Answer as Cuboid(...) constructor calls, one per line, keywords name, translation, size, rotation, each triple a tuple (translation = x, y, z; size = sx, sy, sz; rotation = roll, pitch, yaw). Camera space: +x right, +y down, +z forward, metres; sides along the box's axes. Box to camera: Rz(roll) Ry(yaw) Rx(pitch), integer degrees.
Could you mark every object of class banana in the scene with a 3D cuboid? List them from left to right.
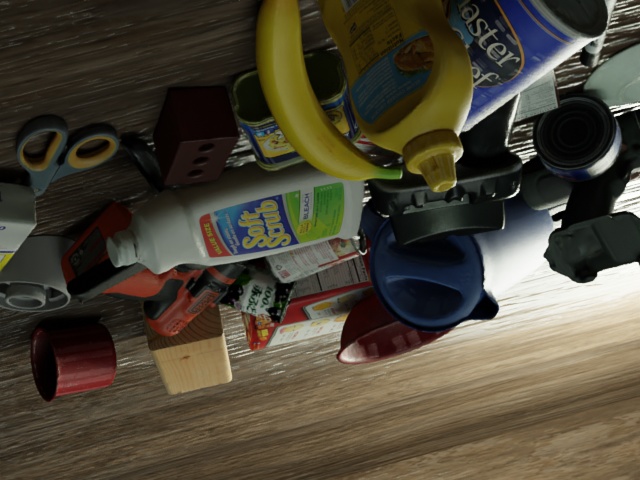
Cuboid(name="banana", translation=(-0.008, -0.113, 0.840), size=(0.070, 0.037, 0.197), rotation=(-28, 123, 10))

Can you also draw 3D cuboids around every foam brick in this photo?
Cuboid(name="foam brick", translation=(-0.108, -0.089, 0.917), size=(0.052, 0.051, 0.078), rotation=(-7, 157, -22))

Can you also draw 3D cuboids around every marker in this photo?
Cuboid(name="marker", translation=(0.249, -0.190, 0.954), size=(0.020, 0.020, 0.121), rotation=(-16, 159, 0))

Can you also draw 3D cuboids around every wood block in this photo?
Cuboid(name="wood block", translation=(-0.166, 0.120, 1.343), size=(0.090, 0.090, 0.206), rotation=(-12, 159, -7))

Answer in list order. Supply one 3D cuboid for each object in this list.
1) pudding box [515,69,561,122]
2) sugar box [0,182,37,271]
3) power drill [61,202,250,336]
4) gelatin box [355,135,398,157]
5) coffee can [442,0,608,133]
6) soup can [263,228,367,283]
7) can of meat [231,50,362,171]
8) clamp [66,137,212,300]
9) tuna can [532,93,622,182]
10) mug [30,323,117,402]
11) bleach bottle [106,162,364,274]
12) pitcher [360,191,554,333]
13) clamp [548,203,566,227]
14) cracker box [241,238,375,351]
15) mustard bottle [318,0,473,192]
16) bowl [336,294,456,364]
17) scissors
Cuboid(name="pudding box", translation=(0.172, -0.145, 0.989), size=(0.090, 0.039, 0.113), rotation=(-19, 160, 10))
Cuboid(name="sugar box", translation=(-0.331, -0.001, 0.979), size=(0.093, 0.048, 0.177), rotation=(5, 152, -33))
Cuboid(name="power drill", translation=(-0.159, 0.021, 1.115), size=(0.185, 0.057, 0.187), rotation=(-46, 143, 17))
Cuboid(name="gelatin box", translation=(0.069, -0.114, 1.006), size=(0.073, 0.030, 0.089), rotation=(2, 153, -41))
Cuboid(name="coffee can", translation=(0.136, -0.162, 0.831), size=(0.102, 0.103, 0.141), rotation=(4, 151, -41))
Cuboid(name="soup can", translation=(-0.008, 0.001, 1.186), size=(0.102, 0.068, 0.068), rotation=(-21, 158, 16))
Cuboid(name="can of meat", translation=(-0.020, -0.112, 0.916), size=(0.102, 0.057, 0.084), rotation=(-18, 156, 4))
Cuboid(name="clamp", translation=(-0.140, -0.006, 1.027), size=(0.209, 0.036, 0.165), rotation=(13, 112, -50))
Cuboid(name="tuna can", translation=(0.260, -0.104, 1.081), size=(0.086, 0.086, 0.033), rotation=(-23, 155, 18))
Cuboid(name="mug", translation=(-0.311, 0.147, 1.331), size=(0.081, 0.093, 0.117), rotation=(-6, -172, -34))
Cuboid(name="bleach bottle", translation=(-0.078, -0.018, 0.997), size=(0.250, 0.068, 0.103), rotation=(-19, 134, -28))
Cuboid(name="pitcher", translation=(0.160, 0.003, 1.183), size=(0.145, 0.149, 0.242), rotation=(-13, -177, 34))
Cuboid(name="clamp", translation=(0.262, -0.029, 1.337), size=(0.172, 0.039, 0.120), rotation=(-32, 159, 28))
Cuboid(name="cracker box", translation=(0.007, 0.065, 1.351), size=(0.213, 0.072, 0.164), rotation=(-13, 159, -8))
Cuboid(name="mustard bottle", translation=(0.060, -0.122, 0.756), size=(0.058, 0.191, 0.096), rotation=(7, 150, -44))
Cuboid(name="bowl", translation=(0.090, 0.099, 1.317), size=(0.162, 0.055, 0.162), rotation=(-15, 160, -6))
Cuboid(name="scissors", translation=(-0.237, -0.055, 0.964), size=(0.096, 0.016, 0.202), rotation=(-7, 157, -21))
